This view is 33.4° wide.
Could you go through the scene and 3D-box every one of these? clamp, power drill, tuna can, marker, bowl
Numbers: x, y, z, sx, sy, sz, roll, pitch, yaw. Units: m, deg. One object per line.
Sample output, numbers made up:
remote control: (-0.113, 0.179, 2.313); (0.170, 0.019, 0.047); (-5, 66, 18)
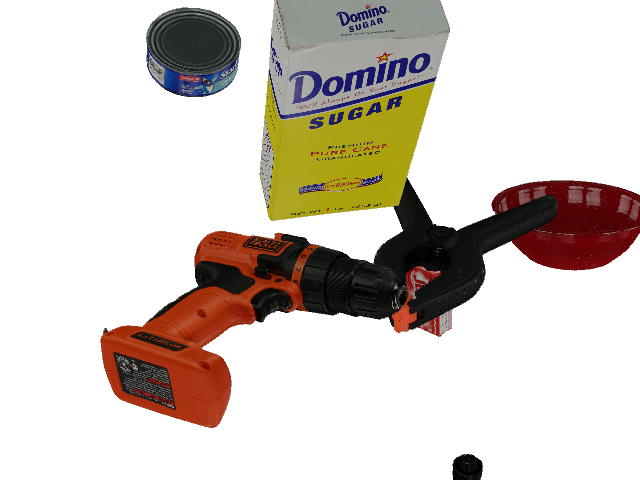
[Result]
clamp: (0.096, 0.001, 0.933); (0.165, 0.036, 0.209); (17, 42, 25)
power drill: (-0.052, 0.059, 0.780); (0.185, 0.057, 0.187); (9, 31, 32)
tuna can: (-0.117, -0.172, 0.978); (0.086, 0.086, 0.034); (0, -36, -10)
marker: (0.091, 0.184, 0.694); (0.020, 0.121, 0.020); (1, 36, -1)
bowl: (0.257, -0.012, 1.098); (0.162, 0.055, 0.162); (-2, 22, 1)

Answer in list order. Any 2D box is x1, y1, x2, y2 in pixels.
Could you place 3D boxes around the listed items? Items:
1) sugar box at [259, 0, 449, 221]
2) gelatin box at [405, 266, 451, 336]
sugar box: (0.015, -0.078, 0.647); (0.093, 0.048, 0.176); (-8, -27, -10)
gelatin box: (0.129, 0.067, 1.344); (0.073, 0.089, 0.030); (21, 36, 39)
